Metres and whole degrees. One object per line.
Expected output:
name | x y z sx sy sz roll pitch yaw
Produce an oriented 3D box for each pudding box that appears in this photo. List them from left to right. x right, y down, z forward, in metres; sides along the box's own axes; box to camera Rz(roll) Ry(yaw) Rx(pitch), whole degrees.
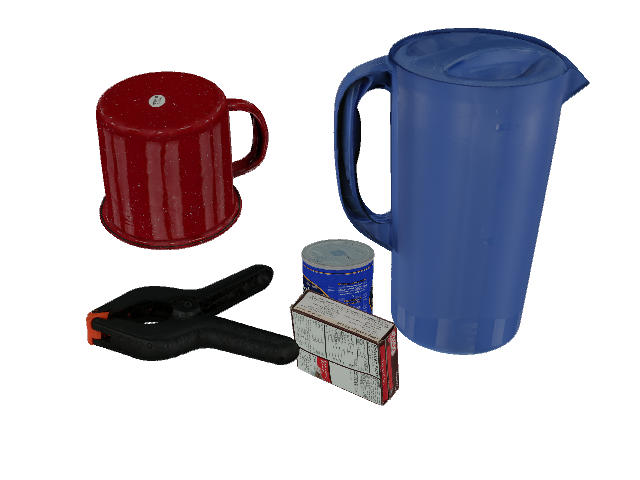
pudding box | 0.025 0.109 1.097 0.114 0.090 0.039 19 42 28

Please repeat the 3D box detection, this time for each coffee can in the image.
coffee can | 0.025 0.081 1.524 0.103 0.140 0.103 -1 21 0

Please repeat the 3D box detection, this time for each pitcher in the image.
pitcher | 0.103 -0.036 0.836 0.149 0.243 0.144 23 35 35

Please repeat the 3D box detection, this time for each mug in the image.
mug | -0.086 -0.057 0.678 0.117 0.081 0.093 -16 40 -21

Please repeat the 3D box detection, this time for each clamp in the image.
clamp | -0.106 0.059 0.890 0.171 0.039 0.120 3 28 -8
